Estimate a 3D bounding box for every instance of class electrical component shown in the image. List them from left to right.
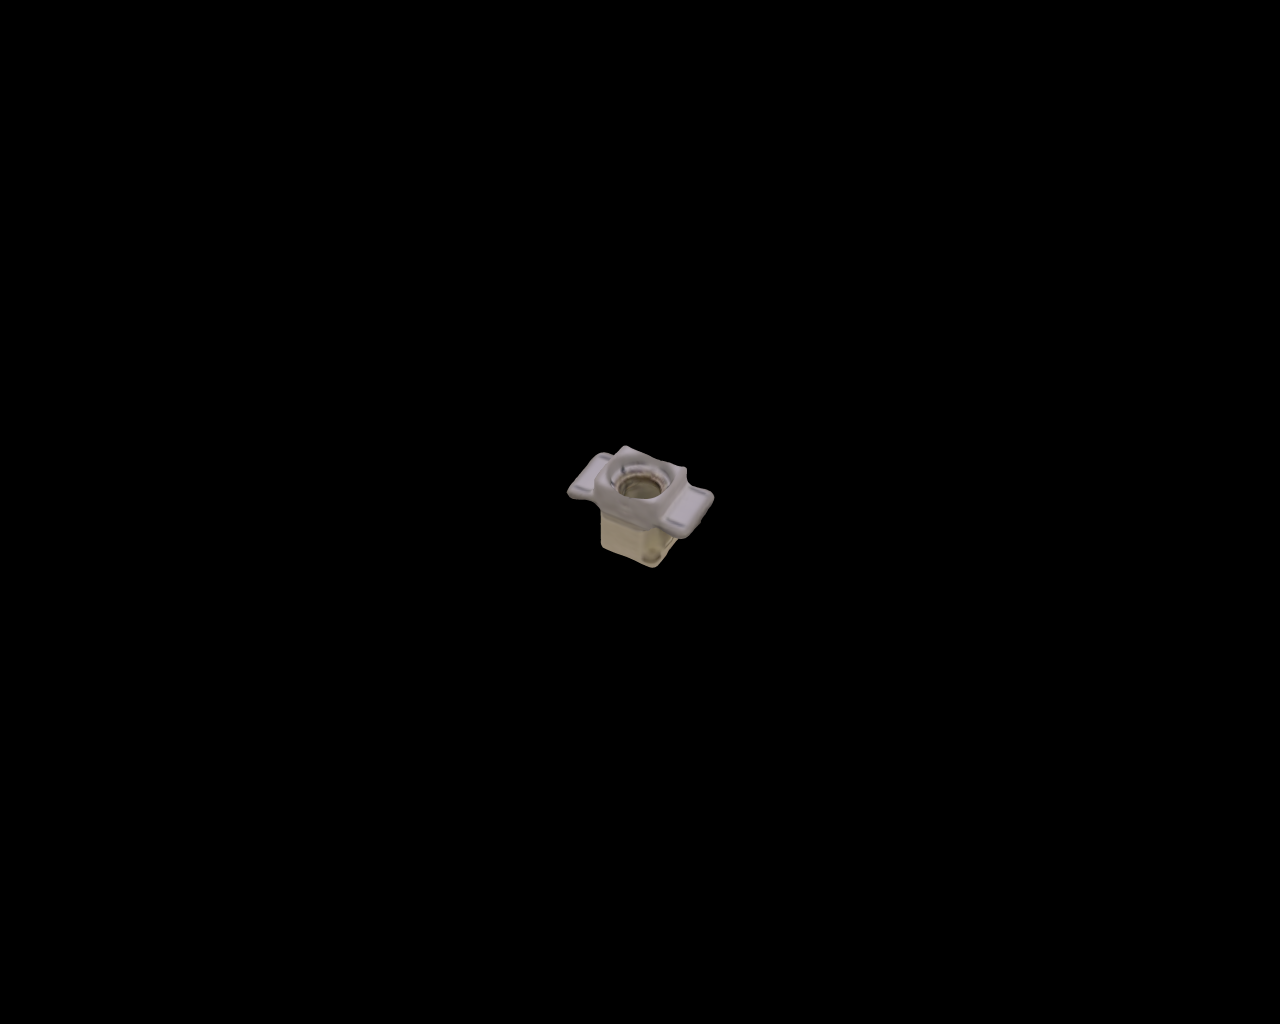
[{"bbox_3d":[0.001,-0.003,0.650,0.081,0.063,0.042,22,49,21],"label":"electrical component"}]
